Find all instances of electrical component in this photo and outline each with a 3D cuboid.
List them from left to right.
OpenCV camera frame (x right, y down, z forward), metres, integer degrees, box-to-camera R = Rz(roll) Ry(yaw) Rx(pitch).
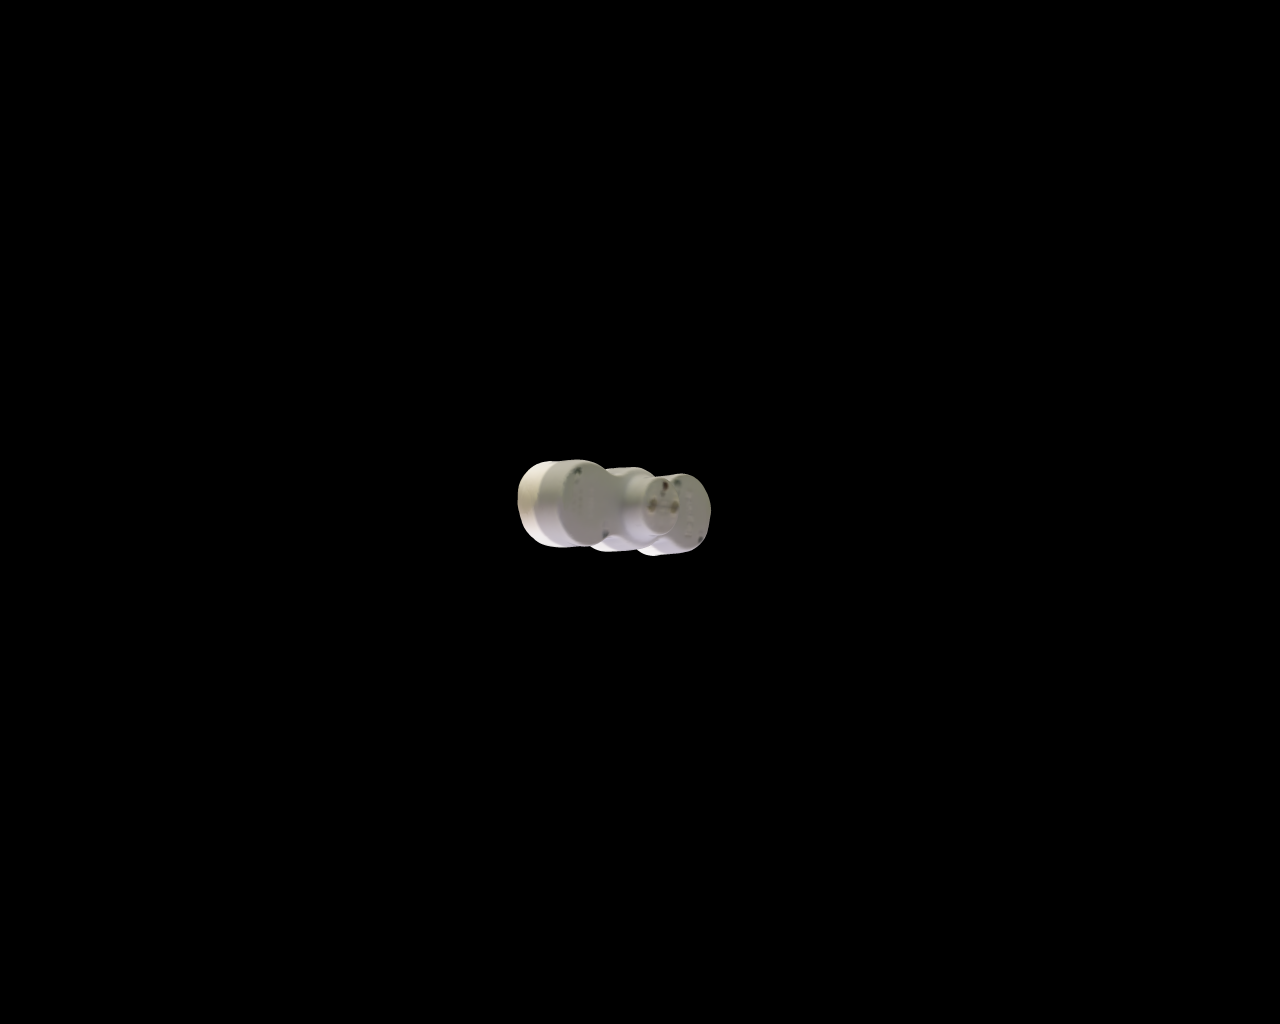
[{"bbox_3d":[0.001,-0.003,0.650,0.073,0.052,0.138,-6,-9,43],"label":"electrical component"}]
